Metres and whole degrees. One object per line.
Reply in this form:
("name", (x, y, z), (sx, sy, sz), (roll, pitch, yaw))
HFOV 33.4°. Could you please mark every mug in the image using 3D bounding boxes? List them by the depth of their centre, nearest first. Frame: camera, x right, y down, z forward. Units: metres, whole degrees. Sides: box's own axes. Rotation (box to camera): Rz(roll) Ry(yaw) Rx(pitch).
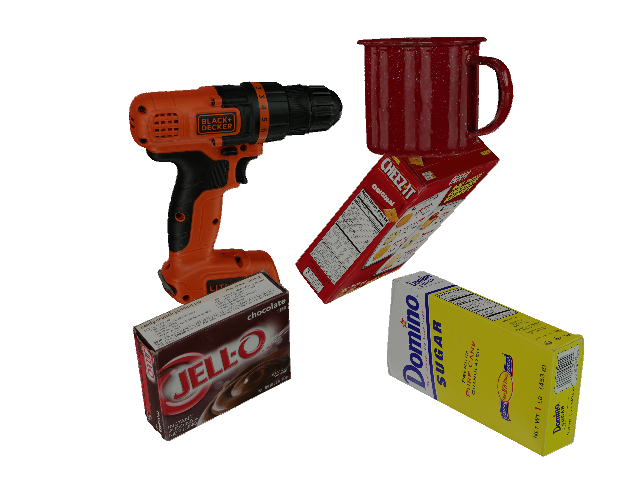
("mug", (0.084, -0.104, 0.766), (0.117, 0.081, 0.093), (6, 14, 32))

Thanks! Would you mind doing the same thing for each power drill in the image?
("power drill", (-0.071, -0.044, 0.922), (0.184, 0.188, 0.057), (-5, 21, -18))

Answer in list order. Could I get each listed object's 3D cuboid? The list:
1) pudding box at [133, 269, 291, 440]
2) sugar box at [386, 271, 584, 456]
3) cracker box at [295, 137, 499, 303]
("pudding box", (-0.076, 0.082, 0.775), (0.113, 0.090, 0.039), (-26, 46, -28))
("sugar box", (0.128, 0.095, 0.870), (0.048, 0.093, 0.176), (-14, 24, -40))
("cracker box", (0.086, -0.033, 1.247), (0.163, 0.072, 0.214), (-21, -24, -49))
